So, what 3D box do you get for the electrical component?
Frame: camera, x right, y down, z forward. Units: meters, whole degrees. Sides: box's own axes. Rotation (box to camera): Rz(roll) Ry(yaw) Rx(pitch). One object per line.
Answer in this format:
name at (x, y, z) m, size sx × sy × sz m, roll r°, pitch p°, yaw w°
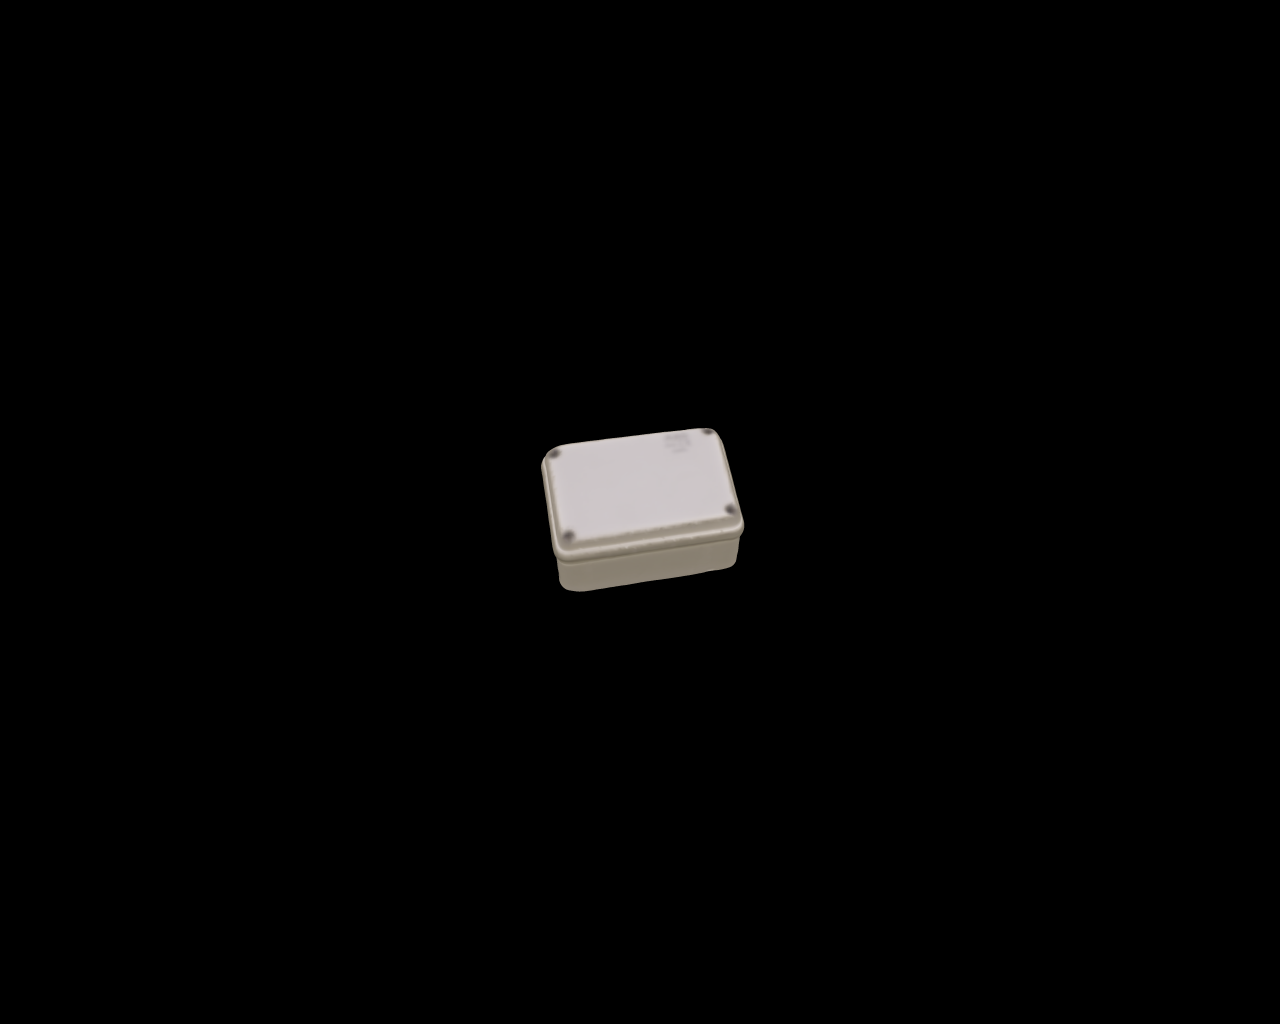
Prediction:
electrical component at (0.001, -0.003, 0.650) m, size 0.113 × 0.078 × 0.057 m, roll -8°, pitch -33°, yaw -5°
